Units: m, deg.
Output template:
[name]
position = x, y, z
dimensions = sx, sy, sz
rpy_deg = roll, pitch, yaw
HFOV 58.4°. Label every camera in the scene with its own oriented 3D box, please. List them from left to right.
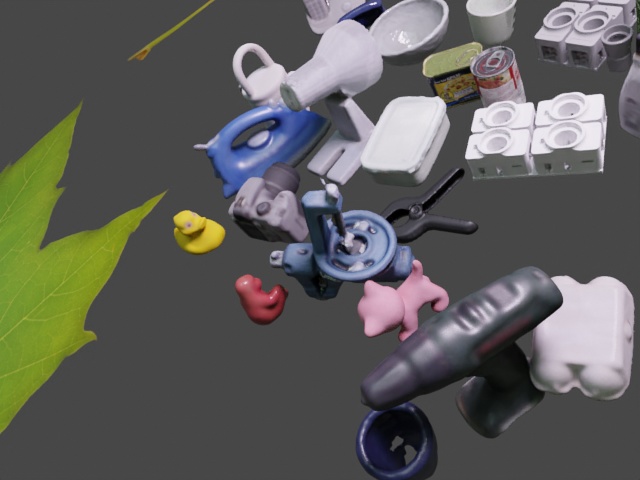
[camera]
position = -0.082, -0.076, 1.027
dimensions = 0.142, 0.101, 0.137
rpy_deg = 10, 62, 37

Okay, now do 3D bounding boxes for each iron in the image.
[iron]
position = -0.113, -0.201, 1.114
dimensions = 0.258, 0.142, 0.118
rpy_deg = -36, 45, 3

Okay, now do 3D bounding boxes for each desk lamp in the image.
[desk lamp]
position = 0.030, -0.242, 1.005
dimensions = 0.117, 0.214, 0.203
rpy_deg = 28, 74, 42

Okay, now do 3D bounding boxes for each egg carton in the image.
[egg carton]
position = 0.304, 0.111, 0.664
dimensions = 0.107, 0.070, 0.150
rpy_deg = -2, 56, 31

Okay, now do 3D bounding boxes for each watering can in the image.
[watering can]
position = -0.101, -0.310, 1.152
dimensions = 0.172, 0.195, 0.101
rpy_deg = -9, 52, 26

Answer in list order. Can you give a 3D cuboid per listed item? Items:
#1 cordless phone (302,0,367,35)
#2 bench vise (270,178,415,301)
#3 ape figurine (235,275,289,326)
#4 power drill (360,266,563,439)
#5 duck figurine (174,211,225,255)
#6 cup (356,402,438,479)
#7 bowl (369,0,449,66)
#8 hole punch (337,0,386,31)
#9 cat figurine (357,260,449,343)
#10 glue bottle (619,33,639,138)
[cordless phone]
position = 0.015, -0.568, 1.286
dimensions = 0.147, 0.186, 0.094
rpy_deg = -15, 50, 22
[bench vise]
position = 0.009, 0.012, 0.818
dimensions = 0.207, 0.220, 0.121
rpy_deg = -24, 47, 14
[ape figurine]
position = -0.101, 0.089, 0.918
dimensions = 0.077, 0.092, 0.076
rpy_deg = 9, 62, 37
[power drill]
position = 0.170, 0.138, 0.628
dimensions = 0.229, 0.209, 0.075
rpy_deg = -40, 45, -1
[duck figurine]
position = -0.246, -0.022, 1.098
dimensions = 0.104, 0.086, 0.077
rpy_deg = -2, 56, 31
[cup]
position = 0.098, 0.236, 0.678
dimensions = 0.091, 0.095, 0.117
rpy_deg = -22, 48, 16
[bowl]
position = 0.181, -0.398, 1.130
dimensions = 0.167, 0.075, 0.167
rpy_deg = -17, 49, 21
[hole punch]
position = 0.089, -0.479, 1.238
dimensions = 0.108, 0.091, 0.101
rpy_deg = -24, 47, 15
[cat figurine]
position = 0.102, 0.083, 0.777
dimensions = 0.128, 0.118, 0.067
rpy_deg = -47, 46, -8
[glue bottle]
position = 0.429, -0.201, 0.753
dimensions = 0.037, 0.174, 0.078
rpy_deg = -39, 45, 1
